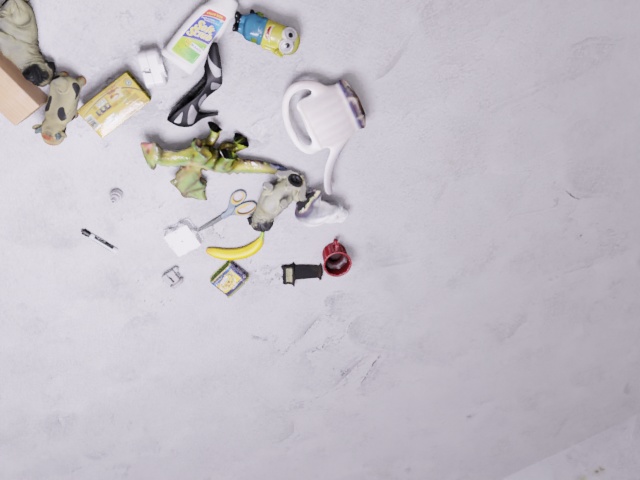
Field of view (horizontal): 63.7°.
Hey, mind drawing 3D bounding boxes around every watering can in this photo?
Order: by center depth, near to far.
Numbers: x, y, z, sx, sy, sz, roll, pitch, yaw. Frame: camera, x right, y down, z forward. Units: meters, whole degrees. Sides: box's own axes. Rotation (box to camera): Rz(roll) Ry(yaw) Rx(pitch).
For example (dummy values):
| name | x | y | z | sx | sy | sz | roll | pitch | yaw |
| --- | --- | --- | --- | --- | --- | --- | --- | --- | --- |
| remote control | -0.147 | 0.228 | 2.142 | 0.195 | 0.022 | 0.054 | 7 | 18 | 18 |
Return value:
| name | x | y | z | sx | sy | sz | roll | pitch | yaw |
| --- | --- | --- | --- | --- | --- | --- | --- | --- | --- |
| watering can | 0.032 | -0.314 | 1.492 | 0.224 | 0.106 | 0.342 | -27 | 116 | 4 |

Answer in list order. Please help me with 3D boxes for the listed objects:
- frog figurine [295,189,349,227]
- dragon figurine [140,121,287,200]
| name | x | y | z | sx | sy | sz | roll | pitch | yaw |
| --- | --- | --- | --- | --- | --- | --- | --- | --- | --- |
| frog figurine | 0.005 | -0.081 | 1.600 | 0.136 | 0.125 | 0.157 | -22 | 134 | 41 |
| dragon figurine | -0.320 | -0.205 | 1.512 | 0.407 | 0.125 | 0.239 | 23 | 131 | -34 |
